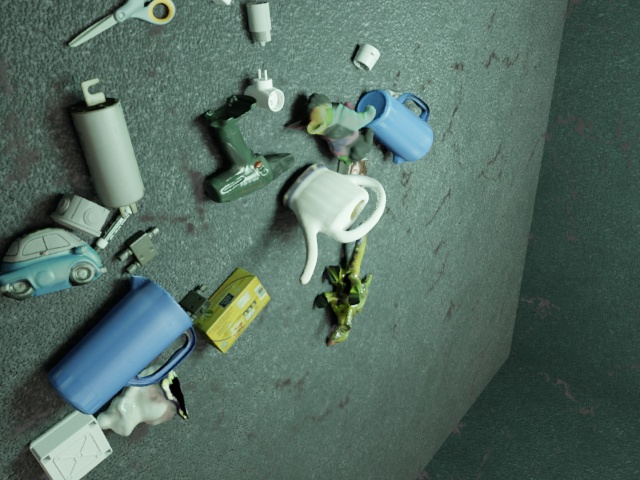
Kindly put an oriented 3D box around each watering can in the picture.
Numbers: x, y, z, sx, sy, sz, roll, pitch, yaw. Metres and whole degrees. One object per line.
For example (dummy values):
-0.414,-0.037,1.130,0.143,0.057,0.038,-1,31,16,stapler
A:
0.004,-0.061,1.217,0.353,0.226,0.101,-43,154,-31,watering can

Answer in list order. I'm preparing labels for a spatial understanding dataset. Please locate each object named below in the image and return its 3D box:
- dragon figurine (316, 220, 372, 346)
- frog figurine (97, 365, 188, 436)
0.101,0.141,1.565,0.409,0.123,0.242,-69,161,4,dragon figurine
-0.368,0.335,1.058,0.159,0.125,0.134,-19,140,-2,frog figurine
